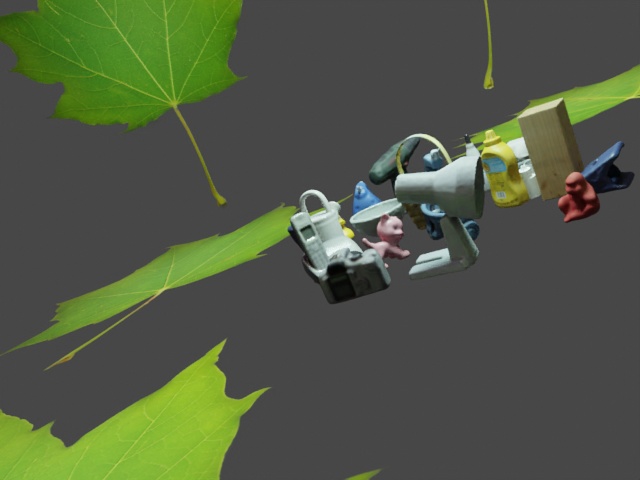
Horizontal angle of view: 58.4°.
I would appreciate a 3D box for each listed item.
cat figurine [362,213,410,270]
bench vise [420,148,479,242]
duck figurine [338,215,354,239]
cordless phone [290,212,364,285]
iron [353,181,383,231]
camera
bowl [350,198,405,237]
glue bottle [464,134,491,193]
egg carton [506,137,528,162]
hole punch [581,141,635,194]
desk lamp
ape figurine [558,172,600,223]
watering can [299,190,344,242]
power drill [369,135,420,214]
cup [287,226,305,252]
[{"bbox_3d":[0.153,-0.004,1.348,0.128,0.118,0.067,-28,13,-25],"label":"cat figurine"},{"bbox_3d":[0.263,-0.099,1.315,0.122,0.220,0.206,-29,14,-26],"label":"bench vise"},{"bbox_3d":[0.051,-0.037,1.756,0.078,0.086,0.104,-29,14,-26],"label":"duck figurine"},{"bbox_3d":[0.013,0.005,1.402,0.148,0.185,0.094,-30,14,-29],"label":"cordless phone"},{"bbox_3d":[0.148,-0.127,1.836,0.118,0.141,0.258,-21,12,9],"label":"iron"},{"bbox_3d":[0.077,0.059,1.254,0.143,0.101,0.137,-18,13,20],"label":"camera"},{"bbox_3d":[0.174,-0.054,1.636,0.167,0.075,0.167,-22,12,5],"label":"bowl"},{"bbox_3d":[0.444,-0.221,1.635,0.037,0.173,0.078,-21,12,8],"label":"glue bottle"},{"bbox_3d":[0.626,-0.275,1.789,0.107,0.069,0.151,-13,16,39],"label":"egg carton"},{"bbox_3d":[0.609,-0.152,1.233,0.100,0.091,0.109,-13,16,39],"label":"hole punch"},{"bbox_3d":[0.247,-0.047,1.136,0.202,0.214,0.118,-16,14,29],"label":"desk lamp"},{"bbox_3d":[0.511,-0.089,1.133,0.076,0.092,0.077,-25,12,-12],"label":"ape figurine"},{"bbox_3d":[0.004,-0.055,1.657,0.100,0.194,0.173,-19,13,17],"label":"watering can"},{"bbox_3d":[0.258,-0.196,1.778,0.230,0.208,0.075,-31,15,-33],"label":"power drill"},{"bbox_3d":[-0.034,-0.014,1.788,0.117,0.095,0.092,-15,14,32],"label":"cup"}]
